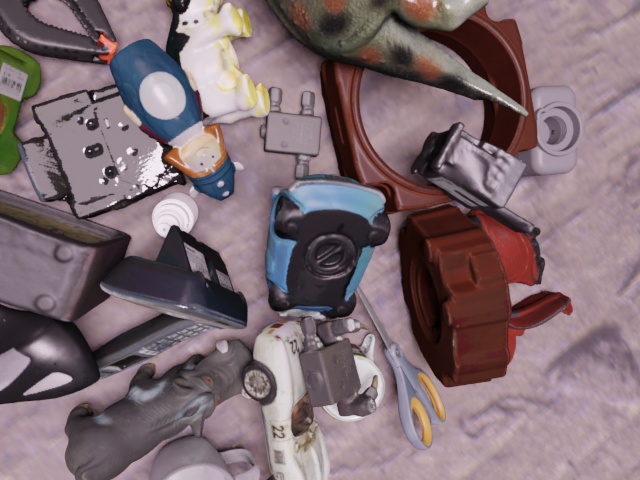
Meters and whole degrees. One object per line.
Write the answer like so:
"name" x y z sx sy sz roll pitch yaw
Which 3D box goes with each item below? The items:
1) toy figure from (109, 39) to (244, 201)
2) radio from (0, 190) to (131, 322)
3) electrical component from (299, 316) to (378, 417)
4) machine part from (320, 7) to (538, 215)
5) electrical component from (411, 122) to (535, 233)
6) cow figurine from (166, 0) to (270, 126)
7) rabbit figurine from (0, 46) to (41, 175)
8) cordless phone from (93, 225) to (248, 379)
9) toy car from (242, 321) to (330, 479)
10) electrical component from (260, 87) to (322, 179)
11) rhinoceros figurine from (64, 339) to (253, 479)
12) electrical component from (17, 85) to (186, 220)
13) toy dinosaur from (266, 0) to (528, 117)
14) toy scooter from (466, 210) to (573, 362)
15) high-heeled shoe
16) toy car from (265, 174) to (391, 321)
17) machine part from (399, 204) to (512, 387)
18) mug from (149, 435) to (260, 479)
"toy figure" -0.126 -0.101 0.484 0.064 0.058 0.154 -29 106 17
"radio" -0.298 -0.005 0.471 0.229 0.131 0.073 19 92 -11
"electrical component" 0.021 0.120 0.519 0.045 0.078 0.102 -17 77 28
"machine part" 0.112 -0.137 0.559 0.201 0.087 0.200 -14 96 -10
"electrical component" 0.150 -0.054 0.490 0.119 0.075 0.047 28 89 -6
"cow figurine" -0.115 -0.194 0.523 0.098 0.068 0.167 -13 96 13
"rabbit figurine" -0.363 -0.128 0.455 0.170 0.159 0.121 17 101 4
"cordless phone" -0.171 0.077 0.500 0.184 0.146 0.089 -30 71 3
"toy car" -0.028 0.180 0.526 0.056 0.073 0.201 -6 96 24
"electrical component" -0.031 -0.111 0.567 0.063 0.021 0.094 3 94 -10
"rhinoceros figurine" -0.150 0.157 0.518 0.190 0.112 0.073 -28 94 -27
"electrical component" -0.211 -0.084 0.519 0.134 0.058 0.114 -22 95 -8
"toy dinosaur" 0.007 -0.241 0.454 0.192 0.131 0.404 -28 96 18
"toy scooter" 0.215 0.048 0.596 0.135 0.075 0.183 -11 99 -9
"high-heeled shoe" -0.314 0.142 0.490 0.145 0.086 0.248 41 110 -11
"toy car" -0.001 -0.002 0.537 0.109 0.103 0.161 6 121 -12
"machine part" 0.125 0.055 0.530 0.056 0.179 0.179 -11 96 -5
"mug" -0.119 0.232 0.533 0.109 0.107 0.080 -21 101 -19
